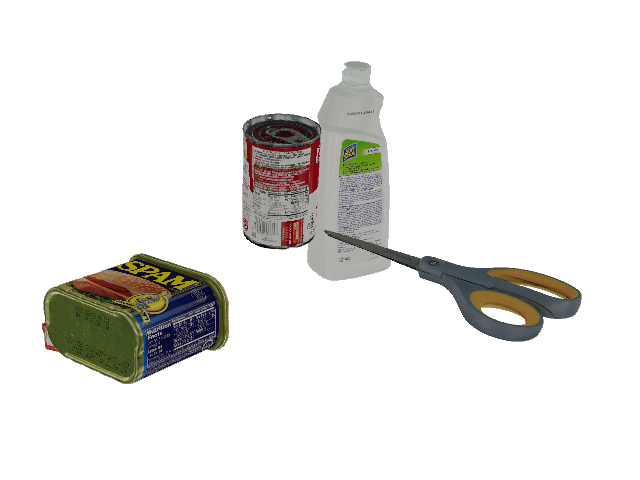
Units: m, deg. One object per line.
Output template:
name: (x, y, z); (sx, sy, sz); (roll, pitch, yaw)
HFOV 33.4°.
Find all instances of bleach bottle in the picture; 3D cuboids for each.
bleach bottle: (0.040, -0.081, 1.228); (0.102, 0.251, 0.068); (-12, 30, -30)

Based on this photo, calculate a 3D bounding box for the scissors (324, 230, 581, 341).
scissors: (0.083, 0.030, 0.763); (0.202, 0.016, 0.096); (12, 27, 17)

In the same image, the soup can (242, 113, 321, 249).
soup can: (-0.035, -0.051, 0.935); (0.068, 0.102, 0.068); (2, 28, -1)

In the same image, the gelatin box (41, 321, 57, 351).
gelatin box: (-0.197, 0.071, 0.970); (0.073, 0.030, 0.089); (10, 31, 19)

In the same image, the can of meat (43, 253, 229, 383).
can of meat: (-0.129, 0.053, 0.742); (0.102, 0.057, 0.083); (16, 24, 36)
